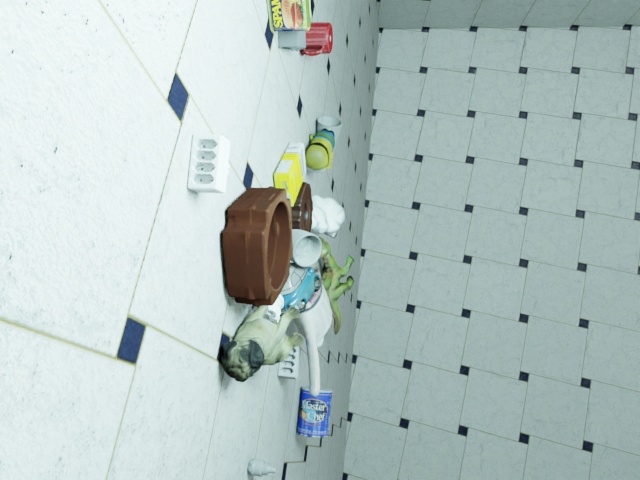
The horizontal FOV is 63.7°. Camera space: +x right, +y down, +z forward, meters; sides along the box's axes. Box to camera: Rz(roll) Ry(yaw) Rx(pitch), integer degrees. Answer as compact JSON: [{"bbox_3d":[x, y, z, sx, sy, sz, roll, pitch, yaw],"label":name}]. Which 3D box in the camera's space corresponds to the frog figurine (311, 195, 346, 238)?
[{"bbox_3d":[0.005,-0.079,1.563,0.139,0.122,0.158,62,10,20],"label":"frog figurine"}]

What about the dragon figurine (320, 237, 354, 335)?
[{"bbox_3d":[0.025,0.186,1.871,0.244,0.122,0.407,-17,109,-61],"label":"dragon figurine"}]

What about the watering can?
[{"bbox_3d":[-0.025,0.217,1.386,0.356,0.104,0.219,-89,166,-48],"label":"watering can"}]
